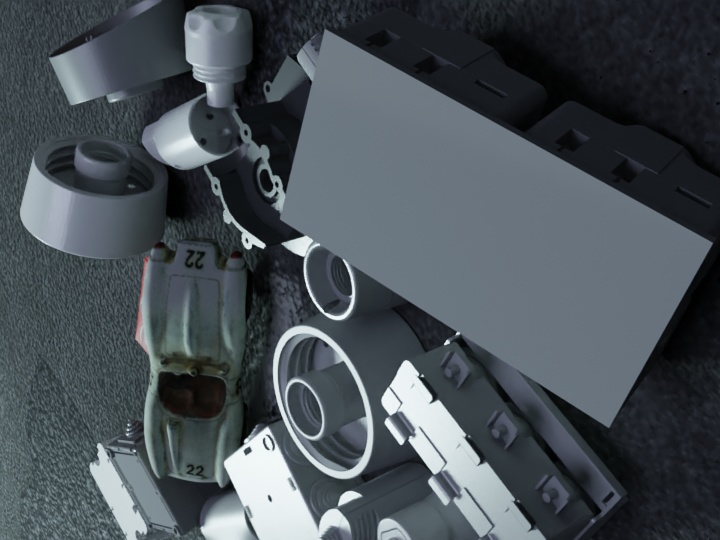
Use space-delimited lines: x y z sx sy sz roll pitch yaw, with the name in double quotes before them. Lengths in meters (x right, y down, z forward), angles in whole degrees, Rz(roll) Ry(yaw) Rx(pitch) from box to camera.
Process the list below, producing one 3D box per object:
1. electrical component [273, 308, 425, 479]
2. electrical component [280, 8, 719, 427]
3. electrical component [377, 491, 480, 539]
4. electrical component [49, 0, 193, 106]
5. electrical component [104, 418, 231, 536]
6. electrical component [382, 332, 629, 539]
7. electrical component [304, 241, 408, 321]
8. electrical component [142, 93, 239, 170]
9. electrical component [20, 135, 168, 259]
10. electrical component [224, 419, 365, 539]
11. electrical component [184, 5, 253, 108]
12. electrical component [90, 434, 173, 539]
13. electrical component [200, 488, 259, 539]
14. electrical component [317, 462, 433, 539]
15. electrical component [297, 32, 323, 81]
"electrical component" -0.011 0.076 0.663 0.108 0.060 0.108 24 123 45
"electrical component" 0.064 -0.030 0.490 0.186 0.060 0.105 32 130 19
"electrical component" 0.043 0.148 0.620 0.044 0.065 0.044 26 124 45
"electrical component" -0.161 -0.150 0.733 0.099 0.099 0.064 0 111 52
"electrical component" -0.155 0.155 0.865 0.062 0.061 0.096 -7 112 53
"electrical component" 0.071 0.094 0.564 0.121 0.063 0.078 52 139 24
"electrical component" 0.000 0.000 0.629 0.055 0.047 0.055 24 123 45
"electrical component" -0.118 -0.092 0.744 0.081 0.043 0.043 -10 96 53
"electrical component" -0.196 -0.063 0.806 0.108 0.108 0.060 41 127 35
"electrical component" -0.044 0.150 0.746 0.100 0.048 0.099 -43 71 50
"electrical component" -0.090 -0.136 0.690 0.043 0.043 0.062 29 127 42
"electrical component" -0.187 0.188 0.937 0.089 0.056 0.050 54 140 22
"electrical component" -0.080 0.204 0.819 0.077 0.043 0.079 -25 85 53
"electrical component" 0.008 0.151 0.653 0.043 0.081 0.043 24 123 45
"electrical component" -0.003 -0.099 0.594 0.081 0.043 0.043 57 141 20
